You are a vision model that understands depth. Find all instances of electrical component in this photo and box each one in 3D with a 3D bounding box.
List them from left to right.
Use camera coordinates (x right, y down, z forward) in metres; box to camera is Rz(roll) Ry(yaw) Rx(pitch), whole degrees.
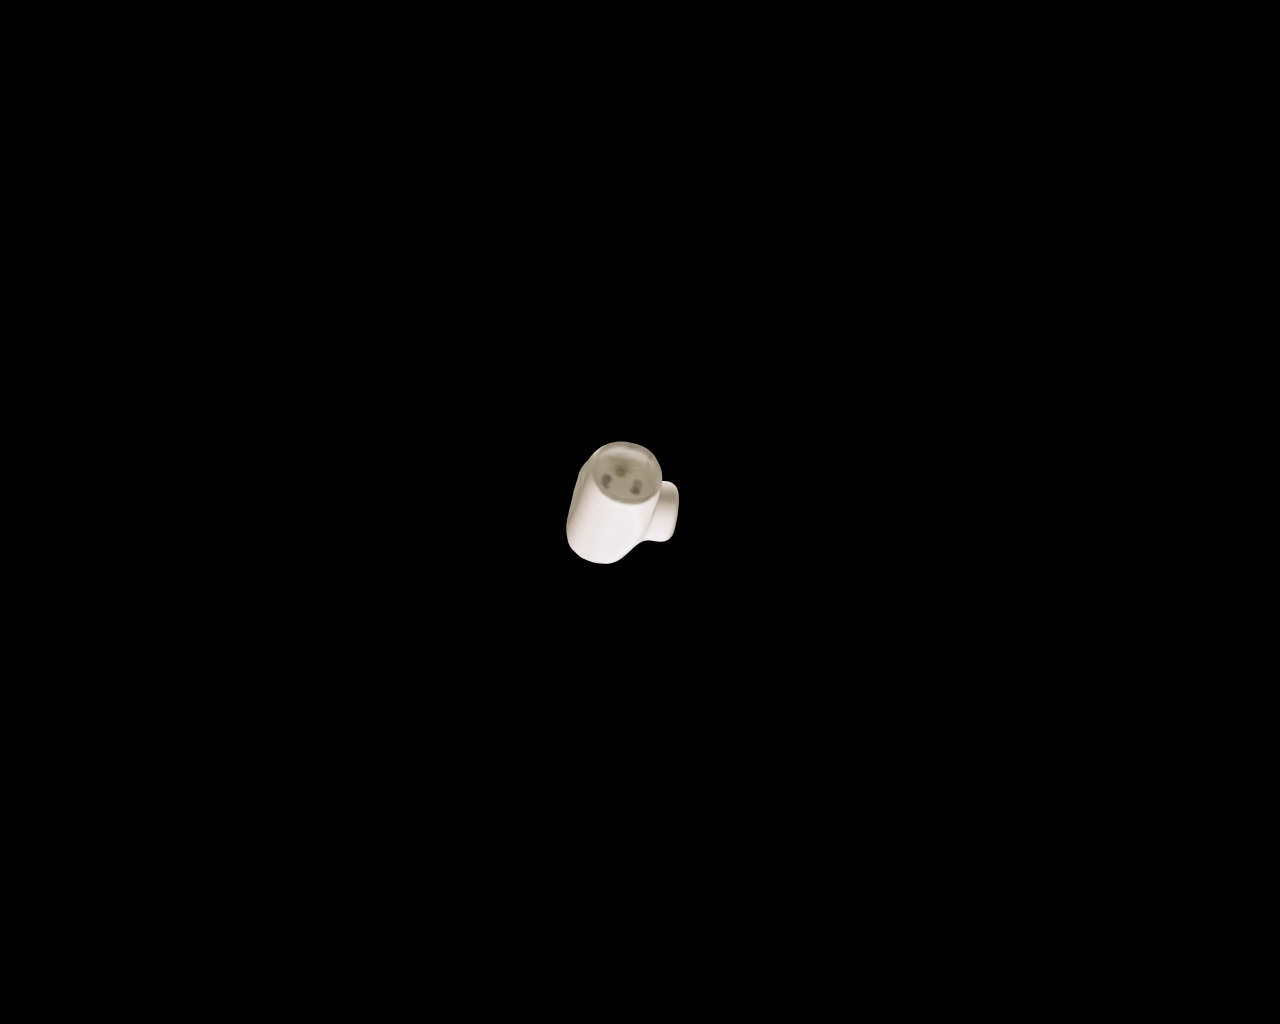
[{"bbox_3d":[0.001,-0.003,0.650,0.079,0.044,0.077,7,-31,-13],"label":"electrical component"}]
